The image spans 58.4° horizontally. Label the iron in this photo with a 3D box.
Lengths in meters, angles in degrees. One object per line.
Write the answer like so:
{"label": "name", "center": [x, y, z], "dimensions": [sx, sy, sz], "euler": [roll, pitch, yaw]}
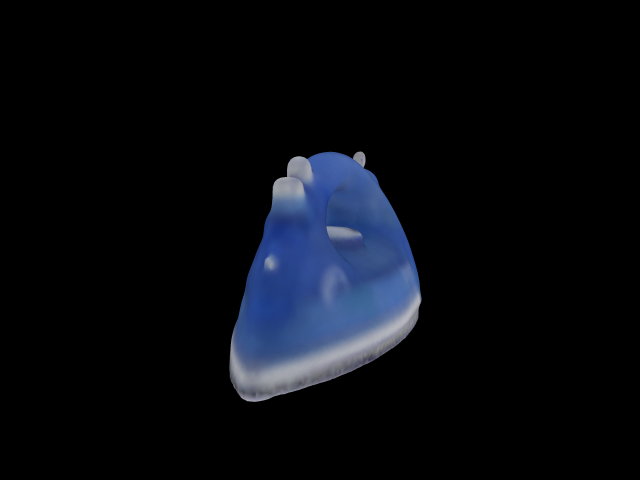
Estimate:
{"label": "iron", "center": [0.004, 0.001, 0.400], "dimensions": [0.118, 0.141, 0.259], "euler": [1, 5, 16]}
